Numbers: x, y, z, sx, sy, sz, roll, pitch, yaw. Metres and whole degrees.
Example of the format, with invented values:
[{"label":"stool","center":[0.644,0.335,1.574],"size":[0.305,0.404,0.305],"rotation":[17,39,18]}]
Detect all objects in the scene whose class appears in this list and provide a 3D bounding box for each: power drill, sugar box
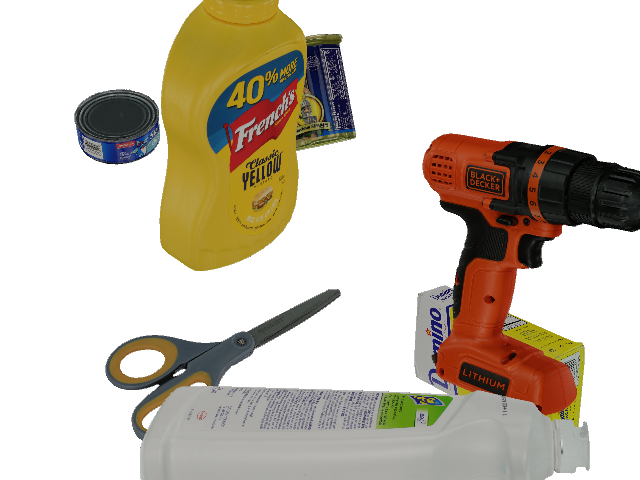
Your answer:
[{"label":"power drill","center":[0.149,0.024,0.753],"size":[0.057,0.188,0.185],"rotation":[-12,21,-41]},{"label":"sugar box","center":[0.161,0.113,0.993],"size":[0.048,0.093,0.176],"rotation":[-15,24,-38]}]

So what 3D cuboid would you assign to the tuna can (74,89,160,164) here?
[{"label":"tuna can","center":[-0.208,-0.117,1.099],"size":[0.086,0.034,0.086],"rotation":[1,44,-1]}]

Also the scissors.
[{"label":"scissors","center":[-0.081,0.075,0.824],"size":[0.096,0.016,0.201],"rotation":[32,53,20]}]

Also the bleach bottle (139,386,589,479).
[{"label":"bleach bottle","center":[0.029,0.125,0.626],"size":[0.251,0.068,0.102],"rotation":[-2,16,8]}]

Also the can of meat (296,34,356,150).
[{"label":"can of meat","center":[-0.025,-0.115,0.871],"size":[0.102,0.084,0.057],"rotation":[-9,4,34]}]

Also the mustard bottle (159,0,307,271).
[{"label":"mustard bottle","center":[-0.049,-0.078,0.615],"size":[0.058,0.192,0.096],"rotation":[33,46,29]}]
